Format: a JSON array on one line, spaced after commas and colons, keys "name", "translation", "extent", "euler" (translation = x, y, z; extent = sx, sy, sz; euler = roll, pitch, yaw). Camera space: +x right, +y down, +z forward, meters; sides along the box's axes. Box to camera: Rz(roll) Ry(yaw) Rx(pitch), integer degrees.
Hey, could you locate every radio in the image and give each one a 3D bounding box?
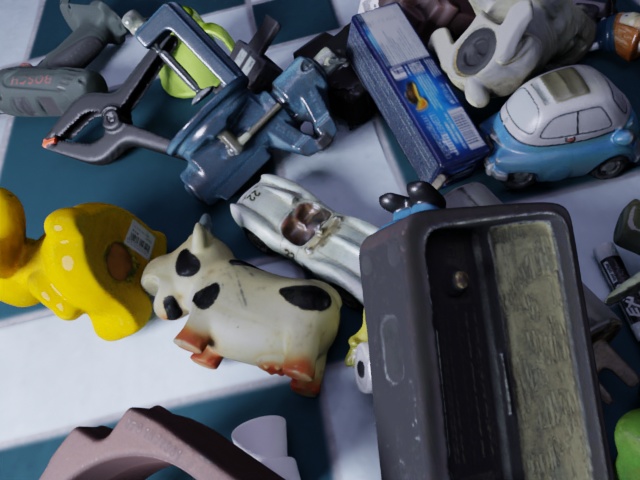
[{"name": "radio", "translation": [0.104, 0.093, 0.350], "extent": [0.131, 0.073, 0.229], "euler": [-1, 78, -19]}]

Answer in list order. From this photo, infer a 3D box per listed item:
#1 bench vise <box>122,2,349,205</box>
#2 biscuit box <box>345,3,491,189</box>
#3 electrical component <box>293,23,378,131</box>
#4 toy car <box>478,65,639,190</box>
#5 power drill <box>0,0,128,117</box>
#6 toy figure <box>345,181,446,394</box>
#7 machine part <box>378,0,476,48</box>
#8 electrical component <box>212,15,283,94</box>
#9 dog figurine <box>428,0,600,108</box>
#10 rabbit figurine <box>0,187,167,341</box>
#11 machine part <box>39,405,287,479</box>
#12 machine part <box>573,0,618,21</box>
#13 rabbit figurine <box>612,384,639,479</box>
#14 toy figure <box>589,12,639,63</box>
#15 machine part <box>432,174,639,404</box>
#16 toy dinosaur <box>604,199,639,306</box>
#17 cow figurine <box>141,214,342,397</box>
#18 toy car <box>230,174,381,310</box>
[{"name": "bench vise", "translation": [-0.100, -0.165, 0.576], "extent": [0.223, 0.240, 0.129], "euler": [-42, 11, 15]}, {"name": "biscuit box", "translation": [0.098, -0.151, 0.571], "extent": [0.059, 0.062, 0.203], "euler": [-22, 73, -13]}, {"name": "electrical component", "translation": [0.031, -0.210, 0.671], "extent": [0.115, 0.058, 0.134], "euler": [-40, 57, -20]}, {"name": "toy car", "translation": [0.240, -0.121, 0.537], "extent": [0.162, 0.102, 0.109], "euler": [-10, 52, 2]}, {"name": "power drill", "translation": [-0.395, -0.263, 0.783], "extent": [0.232, 0.085, 0.207], "euler": [11, 53, 17]}, {"name": "toy figure", "translation": [0.078, 0.048, 0.433], "extent": [0.089, 0.082, 0.180], "euler": [12, 72, -9]}, {"name": "machine part", "translation": [0.144, -0.304, 0.666], "extent": [0.179, 0.056, 0.179], "euler": [17, 48, -20]}, {"name": "electrical component", "translation": [-0.078, -0.213, 0.665], "extent": [0.075, 0.047, 0.119], "euler": [45, 108, 35]}, {"name": "dog figurine", "translation": [0.228, -0.202, 0.584], "extent": [0.121, 0.190, 0.172], "euler": [26, 98, 53]}, {"name": "rabbit figurine", "translation": [-0.262, 0.028, 0.516], "extent": [0.173, 0.162, 0.122], "euler": [-9, 64, 27]}, {"name": "machine part", "translation": [-0.104, 0.227, 0.336], "extent": [0.202, 0.087, 0.201], "euler": [22, 76, 28]}, {"name": "machine part", "translation": [0.306, -0.295, 0.690], "extent": [0.139, 0.039, 0.084], "euler": [17, 55, 24]}, {"name": "rabbit figurine", "translation": [0.272, 0.151, 0.341], "extent": [0.170, 0.121, 0.159], "euler": [-7, 54, -21]}, {"name": "toy figure", "translation": [0.383, -0.228, 0.615], "extent": [0.155, 0.057, 0.064], "euler": [29, 23, 29]}, {"name": "machine part", "translation": [0.162, 0.031, 0.458], "extent": [0.079, 0.079, 0.243], "euler": [-28, 54, -9]}, {"name": "toy dinosaur", "translation": [0.374, -0.057, 0.439], "extent": [0.192, 0.131, 0.405], "euler": [21, 59, 27]}, {"name": "cow figurine", "translation": [-0.075, 0.052, 0.485], "extent": [0.195, 0.085, 0.127], "euler": [12, 58, 17]}, {"name": "toy car", "translation": [-0.001, -0.002, 0.526], "extent": [0.202, 0.056, 0.073], "euler": [30, 65, 29]}]
